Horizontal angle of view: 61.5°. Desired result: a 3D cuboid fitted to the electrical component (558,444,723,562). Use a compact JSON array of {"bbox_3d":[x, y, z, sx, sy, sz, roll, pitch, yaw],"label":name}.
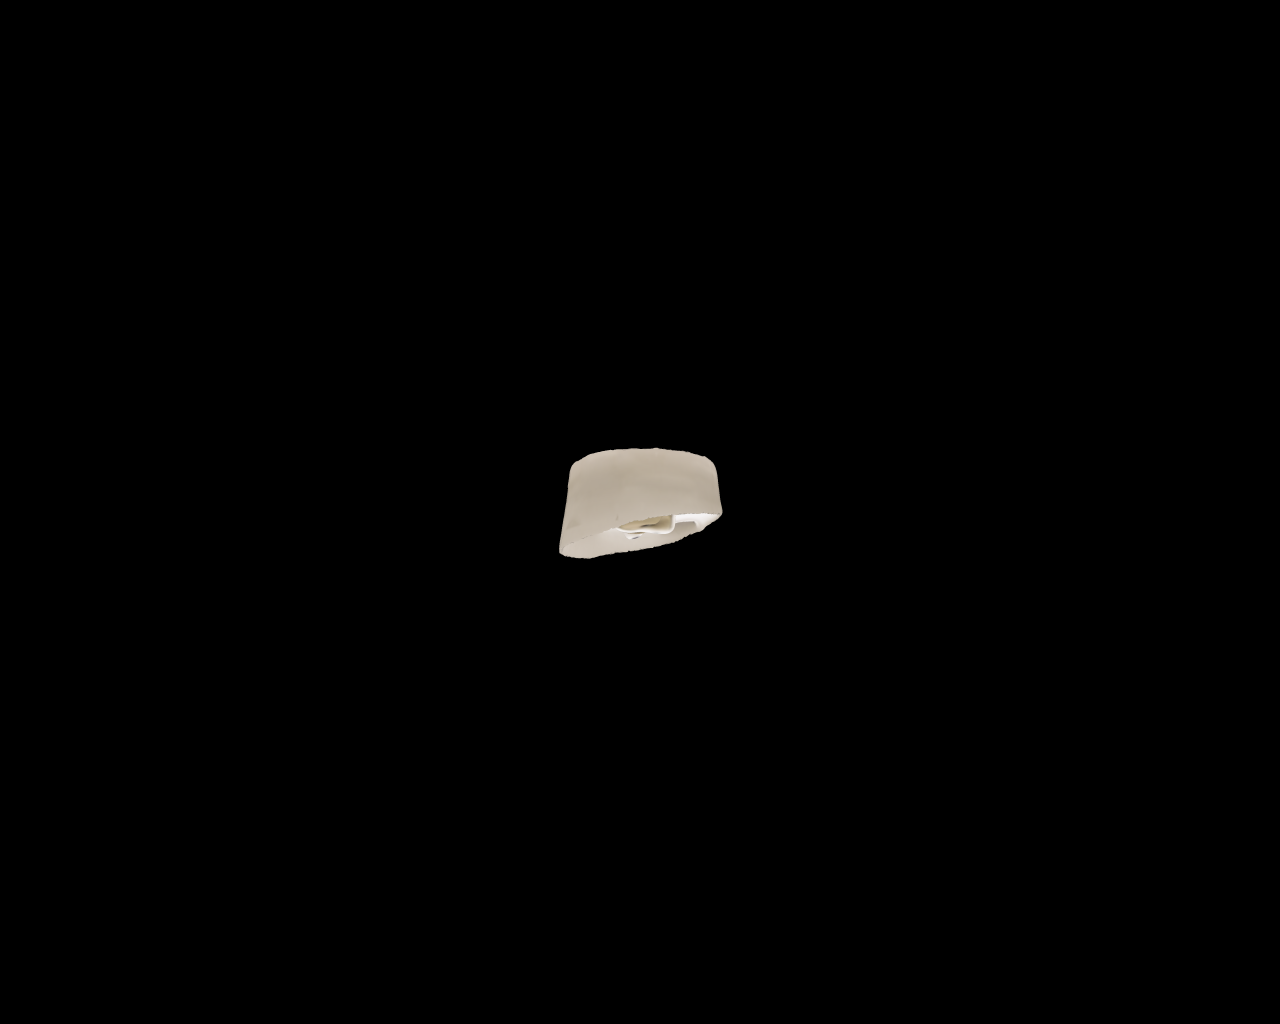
[{"bbox_3d":[0.001,-0.003,0.650,0.099,0.064,0.099,0,-15,0],"label":"electrical component"}]
